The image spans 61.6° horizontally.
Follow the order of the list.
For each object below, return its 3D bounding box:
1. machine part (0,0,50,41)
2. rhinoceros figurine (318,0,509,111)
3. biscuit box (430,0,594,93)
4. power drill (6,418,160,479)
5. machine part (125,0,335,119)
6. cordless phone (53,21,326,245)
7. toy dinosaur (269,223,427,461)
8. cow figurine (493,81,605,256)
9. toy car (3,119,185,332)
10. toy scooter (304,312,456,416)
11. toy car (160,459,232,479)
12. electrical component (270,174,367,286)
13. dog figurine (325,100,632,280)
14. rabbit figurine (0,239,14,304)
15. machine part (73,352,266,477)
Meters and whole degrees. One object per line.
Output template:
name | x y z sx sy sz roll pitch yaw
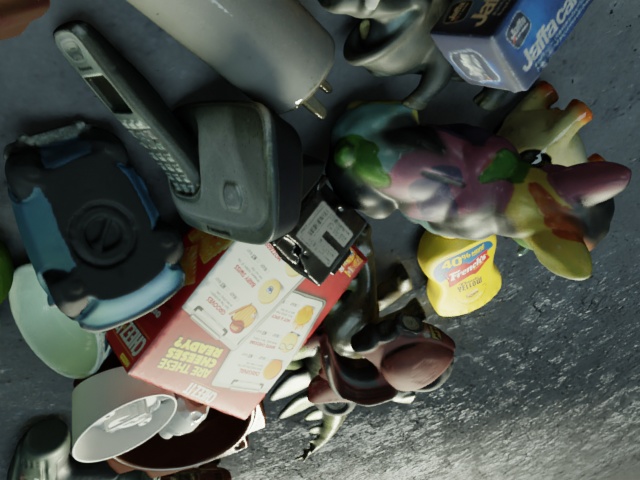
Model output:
machine part | -0.203 -0.178 0.248 0.179 0.056 0.179 5 124 7
rhinoceros figurine | 0.086 -0.164 0.418 0.190 0.073 0.112 2 133 -26
biscuit box | 0.163 -0.198 0.365 0.059 0.063 0.202 36 89 -39
power drill | -0.334 0.345 0.763 0.207 0.086 0.231 17 125 -5
machine part | -0.069 -0.161 0.357 0.079 0.079 0.243 -40 134 20
cordless phone | -0.095 -0.085 0.387 0.089 0.147 0.184 -56 131 -19
toy dinosaur | 0.027 0.171 0.736 0.199 0.105 0.470 -5 128 -7
cow figurine | 0.237 -0.062 0.585 0.127 0.086 0.194 -39 139 10
toy car | -0.192 -0.008 0.440 0.109 0.161 0.103 -33 -169 -37
toy scooter | 0.053 0.129 0.600 0.184 0.075 0.135 -25 125 14
toy car | -0.238 0.398 0.873 0.202 0.089 0.053 11 130 -30
electrical component | -0.001 -0.001 0.472 0.075 0.048 0.119 -49 132 -10
dog figurine | 0.128 -0.045 0.447 0.191 0.219 0.108 12 100 -35
rabbit figurine | -0.315 0.078 0.463 0.121 0.170 0.159 26 159 -21
machine part | -0.175 0.193 0.658 0.201 0.087 0.200 -14 128 -6
